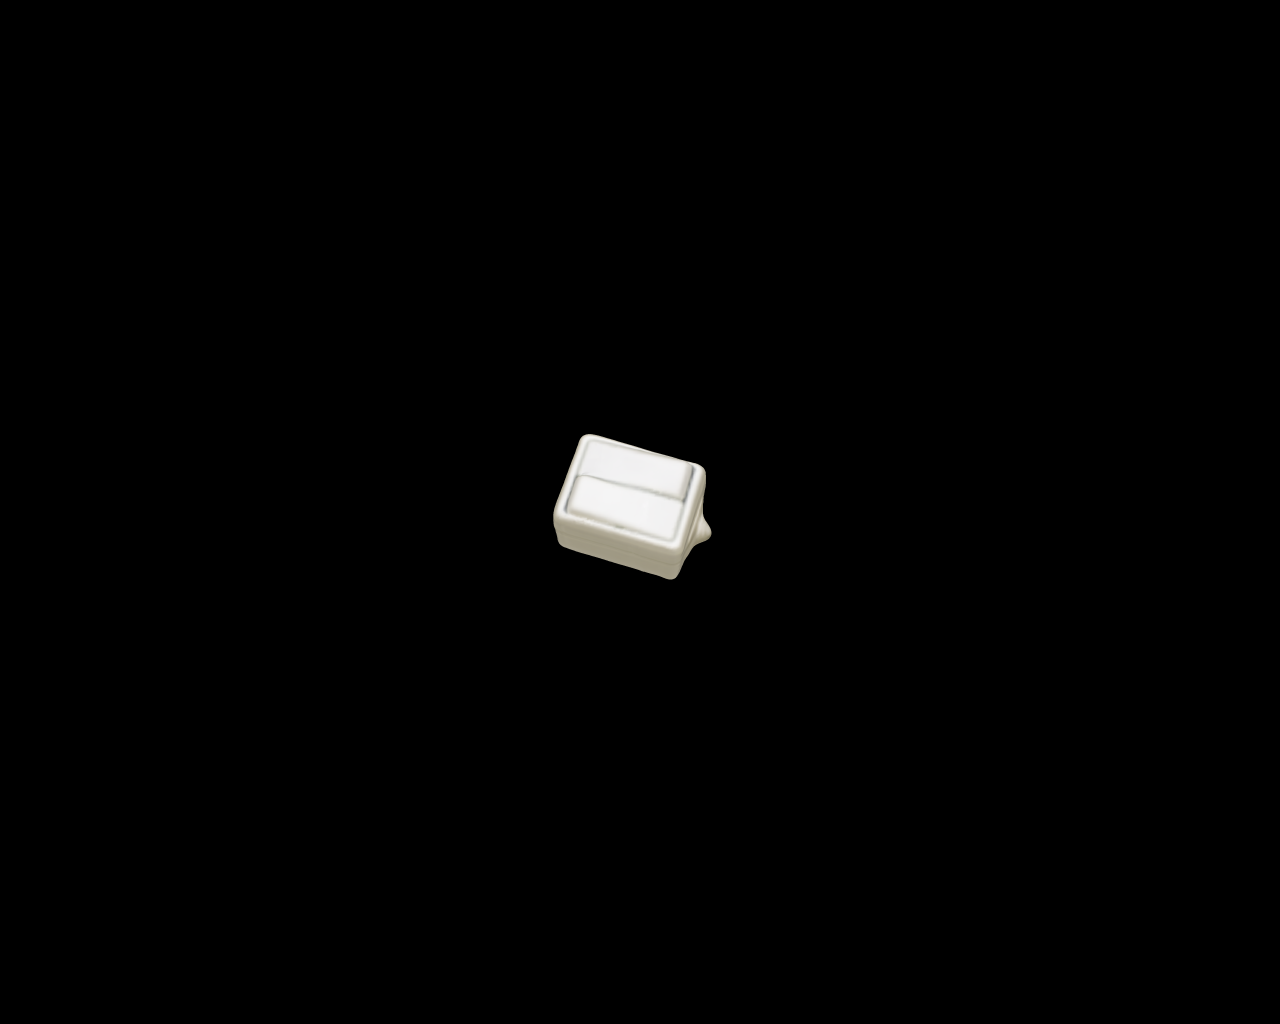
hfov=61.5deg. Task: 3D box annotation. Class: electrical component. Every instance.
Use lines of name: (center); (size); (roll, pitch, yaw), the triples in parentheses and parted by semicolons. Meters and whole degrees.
electrical component: (0.001, -0.003, 0.650); (0.096, 0.062, 0.061); (17, -22, 7)
